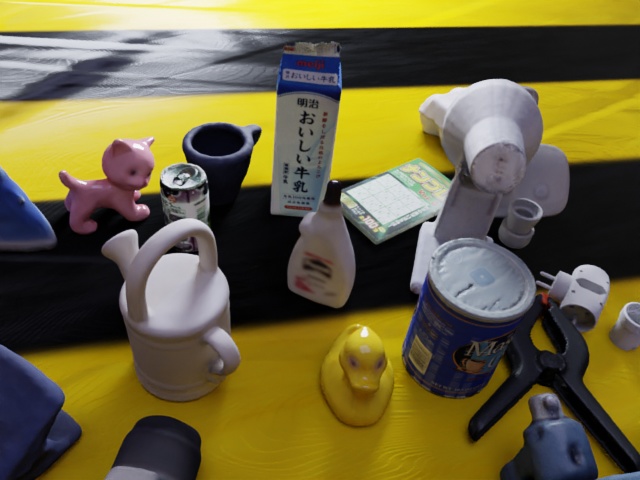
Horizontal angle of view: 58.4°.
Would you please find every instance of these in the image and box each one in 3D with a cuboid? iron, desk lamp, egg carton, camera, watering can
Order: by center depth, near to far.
[{"bbox_3d":[-0.126,0.212,0.452,0.143,0.101,0.137,10,45,2],"label":"camera"},{"bbox_3d":[-0.141,0.057,0.539,0.172,0.194,0.101,18,46,11],"label":"watering can"},{"bbox_3d":[-0.435,-0.080,0.675,0.258,0.141,0.119,17,45,10],"label":"iron"},{"bbox_3d":[0.192,-0.061,0.689,0.118,0.213,0.203,13,45,6],"label":"desk lamp"},{"bbox_3d":[0.236,-0.185,0.922,0.107,0.069,0.150,-22,52,-26],"label":"egg carton"}]

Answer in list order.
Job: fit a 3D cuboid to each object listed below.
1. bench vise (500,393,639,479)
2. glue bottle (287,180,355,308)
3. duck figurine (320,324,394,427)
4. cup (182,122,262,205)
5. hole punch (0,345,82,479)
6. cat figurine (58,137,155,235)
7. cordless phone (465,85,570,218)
[{"bbox_3d":[0.207,0.201,0.422,0.122,0.220,0.207,-17,50,-23],"label":"bench vise"},{"bbox_3d":[0.006,0.002,0.629,0.078,0.173,0.037,17,45,10],"label":"glue bottle"},{"bbox_3d":[0.041,0.122,0.576,0.077,0.086,0.104,3,45,-4],"label":"duck figurine"},{"bbox_3d":[-0.126,-0.102,0.772,0.091,0.095,0.118,36,51,26],"label":"cup"},{"bbox_3d":[-0.277,0.159,0.491,0.108,0.091,0.101,26,48,18],"label":"hole punch"},{"bbox_3d":[-0.260,-0.080,0.716,0.128,0.118,0.067,-19,50,-24],"label":"cat figurine"},{"bbox_3d":[0.282,-0.119,0.779,0.148,0.185,0.094,-2,45,-9],"label":"cordless phone"}]
